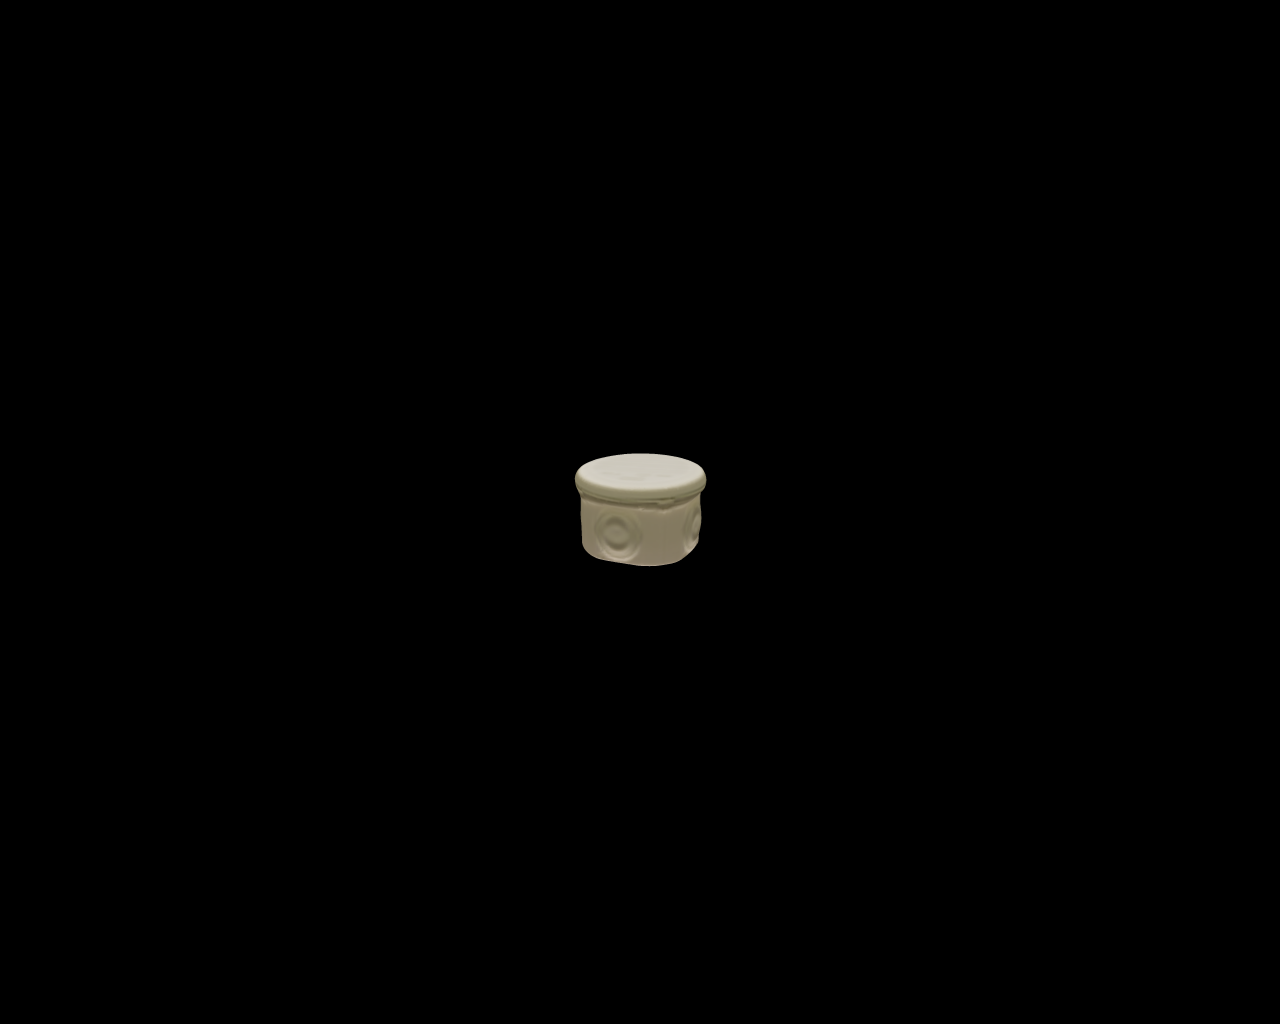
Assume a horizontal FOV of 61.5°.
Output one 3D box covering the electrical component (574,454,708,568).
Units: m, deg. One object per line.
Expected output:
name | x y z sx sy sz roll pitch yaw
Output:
electrical component | 0.001 -0.003 0.650 0.080 0.051 0.080 0 18 0
